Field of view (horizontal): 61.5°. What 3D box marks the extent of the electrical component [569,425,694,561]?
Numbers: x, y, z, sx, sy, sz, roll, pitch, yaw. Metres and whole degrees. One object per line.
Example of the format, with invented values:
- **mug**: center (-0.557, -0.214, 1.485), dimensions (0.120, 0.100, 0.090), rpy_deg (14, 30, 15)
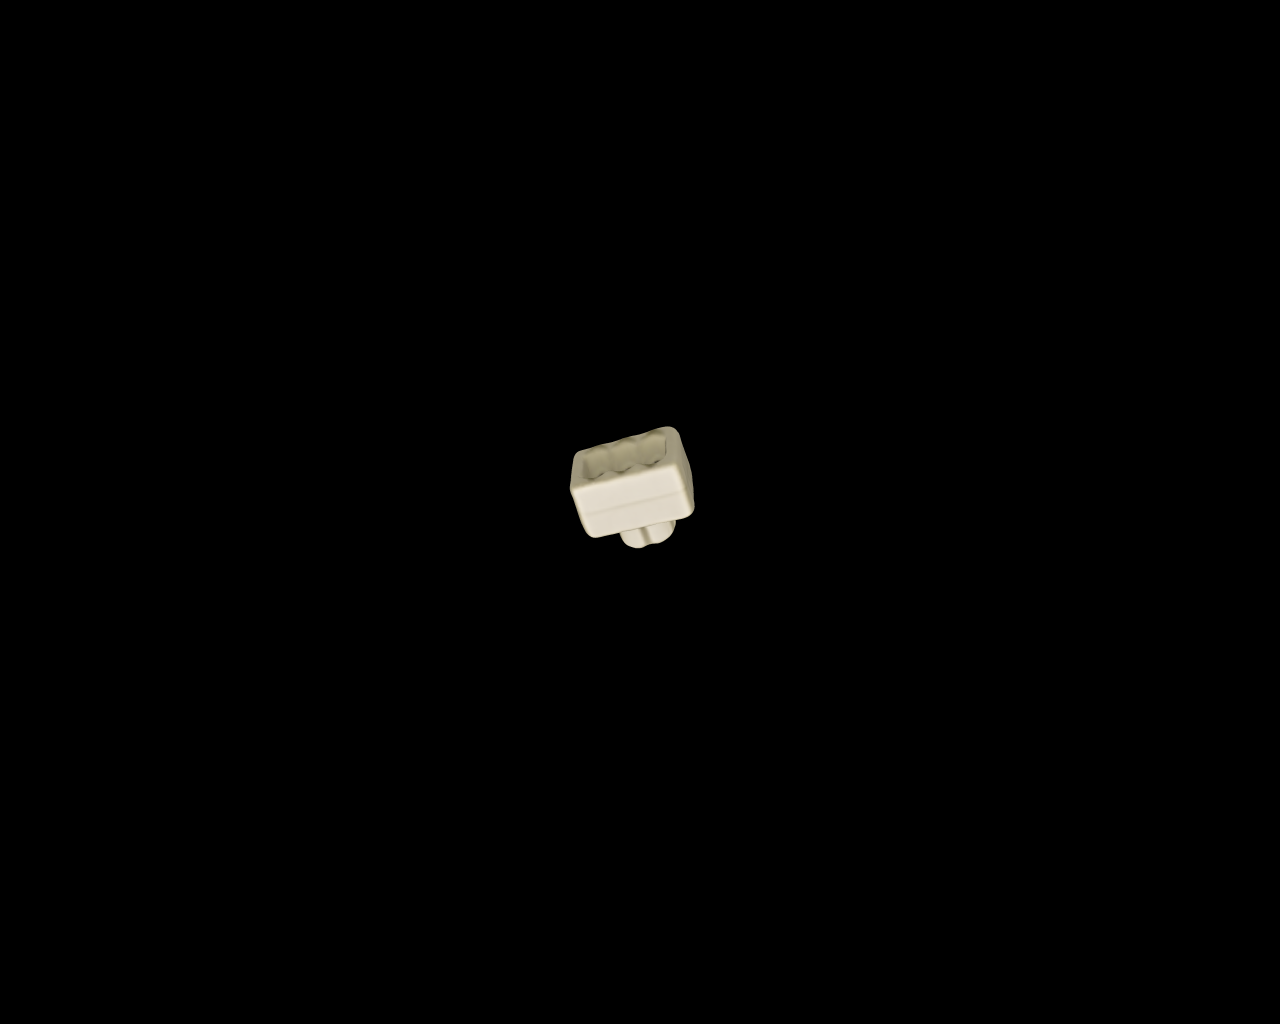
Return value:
- **electrical component**: center (0.001, -0.003, 0.650), dimensions (0.066, 0.076, 0.047), rpy_deg (-14, 32, 9)
